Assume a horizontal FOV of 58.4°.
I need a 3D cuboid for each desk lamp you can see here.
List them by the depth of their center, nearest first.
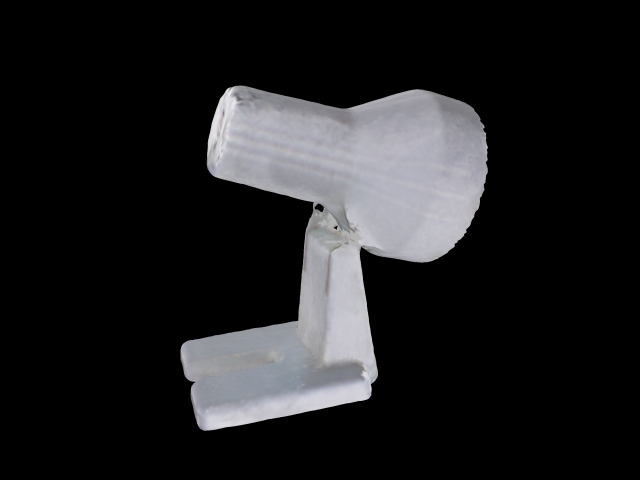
[{"bbox_3d":[0.004,0.001,0.400,0.204,0.214,0.117,-7,19,-20],"label":"desk lamp"}]
